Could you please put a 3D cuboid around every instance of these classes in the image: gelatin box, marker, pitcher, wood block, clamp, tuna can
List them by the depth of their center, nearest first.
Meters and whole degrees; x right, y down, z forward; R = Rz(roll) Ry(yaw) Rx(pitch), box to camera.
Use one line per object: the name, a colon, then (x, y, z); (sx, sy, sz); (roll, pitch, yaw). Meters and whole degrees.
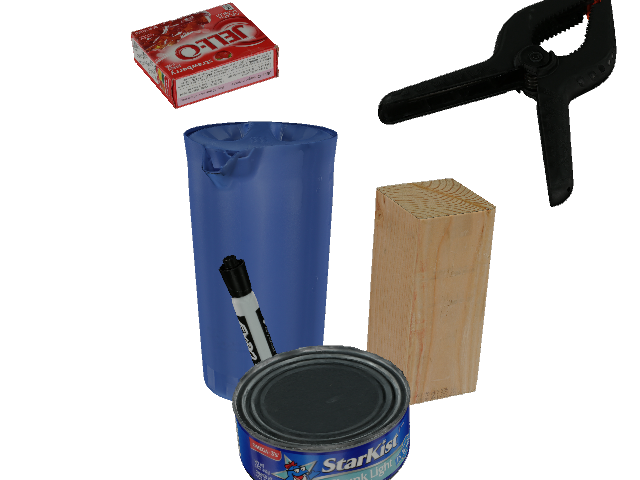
tuna can: (0.001, 0.087, 0.518); (0.086, 0.034, 0.086); (-3, 26, 1)
marker: (-0.046, 0.066, 0.759); (0.020, 0.121, 0.020); (-16, 21, 6)
gelatin box: (-0.086, -0.140, 0.797); (0.089, 0.030, 0.073); (-22, 47, -22)
clamp: (0.171, -0.121, 0.820); (0.165, 0.209, 0.036); (38, -22, 28)
pitcher: (-0.047, 0.014, 0.961); (0.149, 0.243, 0.145); (-5, 16, -20)
wood block: (0.109, 0.051, 1.087); (0.090, 0.206, 0.091); (-8, 26, -22)
